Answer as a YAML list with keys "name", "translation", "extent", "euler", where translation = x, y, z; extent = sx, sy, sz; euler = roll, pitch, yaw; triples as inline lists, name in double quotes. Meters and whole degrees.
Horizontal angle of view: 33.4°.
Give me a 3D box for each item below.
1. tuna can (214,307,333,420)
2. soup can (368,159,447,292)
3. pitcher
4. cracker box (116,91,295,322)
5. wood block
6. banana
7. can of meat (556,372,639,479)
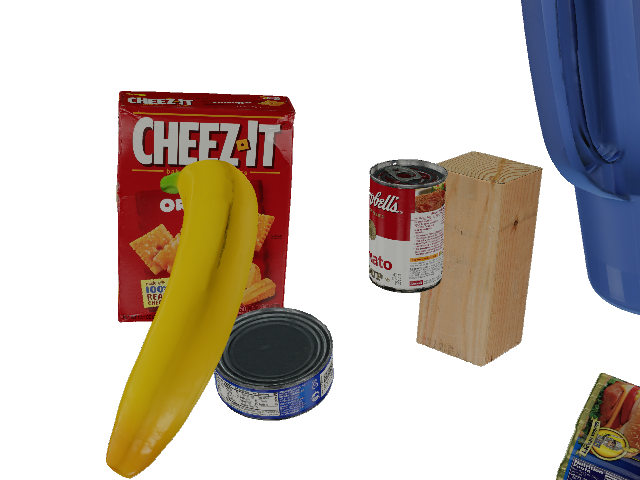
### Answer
- name: "tuna can"
  translation: [-0.033, 0.086, 0.751]
  extent: [0.086, 0.034, 0.086]
  euler: [-3, 35, 2]
- name: "soup can"
  translation: [0.076, -0.013, 0.942]
  extent: [0.068, 0.102, 0.068]
  euler: [0, 23, 0]
- name: "pitcher"
  translation: [0.181, -0.081, 0.565]
  extent: [0.149, 0.243, 0.145]
  euler: [-8, 22, 7]
- name: "cracker box"
  translation: [-0.112, -0.030, 1.023]
  extent: [0.164, 0.214, 0.072]
  euler: [0, 20, -11]
- name: "wood block"
  translation: [0.172, 0.018, 1.164]
  extent: [0.090, 0.206, 0.090]
  euler: [18, 25, 36]
- name: "banana"
  translation: [-0.060, 0.020, 0.512]
  extent: [0.037, 0.197, 0.070]
  euler: [29, -52, -21]
- name: "can of meat"
  translation: [0.231, 0.153, 0.789]
  extent: [0.084, 0.057, 0.102]
  euler: [21, 41, 21]
